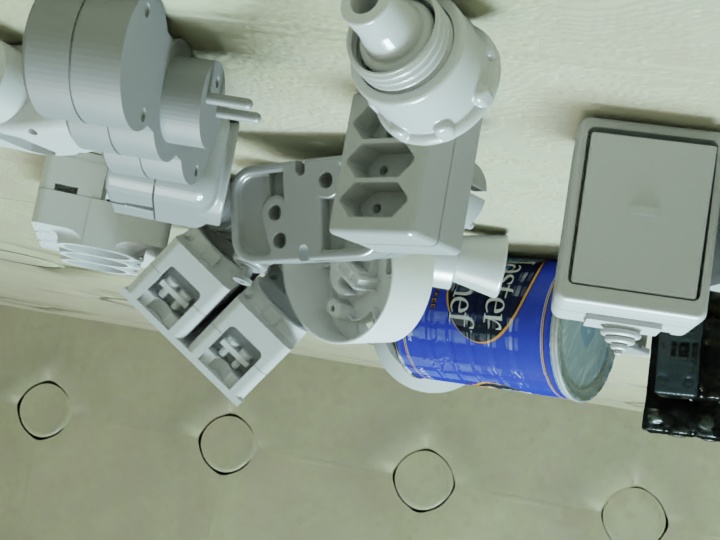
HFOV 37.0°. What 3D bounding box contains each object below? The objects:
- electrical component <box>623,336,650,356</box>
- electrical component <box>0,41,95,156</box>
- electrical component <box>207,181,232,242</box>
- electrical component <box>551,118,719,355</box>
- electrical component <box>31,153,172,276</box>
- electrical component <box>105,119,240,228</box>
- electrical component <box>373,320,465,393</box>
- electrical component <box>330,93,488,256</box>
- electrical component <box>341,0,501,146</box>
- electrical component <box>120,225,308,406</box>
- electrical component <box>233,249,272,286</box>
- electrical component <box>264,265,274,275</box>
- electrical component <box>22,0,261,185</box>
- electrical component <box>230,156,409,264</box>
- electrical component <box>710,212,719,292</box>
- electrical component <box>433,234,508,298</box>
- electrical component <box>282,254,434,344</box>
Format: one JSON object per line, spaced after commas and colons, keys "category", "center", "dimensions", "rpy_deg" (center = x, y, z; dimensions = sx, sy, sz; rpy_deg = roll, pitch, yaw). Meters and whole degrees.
{"category": "electrical component", "center": [0.183, 0.036, 0.887], "dimensions": [0.100, 0.048, 0.100], "rpy_deg": [2, 169, 43]}
{"category": "electrical component", "center": [-0.163, -0.084, 0.496], "dimensions": [0.077, 0.043, 0.079], "rpy_deg": [6, 171, 28]}
{"category": "electrical component", "center": [-0.086, -0.040, 0.716], "dimensions": [0.040, 0.040, 0.078], "rpy_deg": [5, 171, 30]}
{"category": "electrical component", "center": [0.118, -0.012, 0.461], "dimensions": [0.062, 0.096, 0.061], "rpy_deg": [8, 171, 9]}
{"category": "electrical component", "center": [-0.186, -0.037, 0.785], "dimensions": [0.089, 0.061, 0.150], "rpy_deg": [12, 172, -12]}
{"category": "electrical component", "center": [-0.099, -0.056, 0.571], "dimensions": [0.059, 0.053, 0.095], "rpy_deg": [11, 172, -8]}
{"category": "electrical component", "center": [0.066, 0.048, 0.926], "dimensions": [0.108, 0.108, 0.060], "rpy_deg": [10, 166, 1]}
{"category": "electrical component", "center": [0.032, -0.039, 0.490], "dimensions": [0.047, 0.065, 0.077], "rpy_deg": [3, 169, 40]}
{"category": "electrical component", "center": [0.016, -0.073, 0.356], "dimensions": [0.048, 0.048, 0.062], "rpy_deg": [5, 164, 30]}
{"category": "electrical component", "center": [-0.088, 0.019, 0.778], "dimensions": [0.105, 0.060, 0.186], "rpy_deg": [45, -172, -2]}
{"category": "electrical component", "center": [-0.057, -0.027, 0.660], "dimensions": [0.040, 0.078, 0.040], "rpy_deg": [21, 164, 6]}
{"category": "electrical component", "center": [-0.033, 0.003, 0.921], "dimensions": [0.100, 0.048, 0.100], "rpy_deg": [11, 172, -8]}
{"category": "electrical component", "center": [-0.079, -0.071, 0.449], "dimensions": [0.074, 0.052, 0.138], "rpy_deg": [9, 172, 6]}
{"category": "electrical component", "center": [-0.016, -0.032, 0.593], "dimensions": [0.095, 0.053, 0.059], "rpy_deg": [-3, 179, 30]}
{"category": "electrical component", "center": [0.219, -0.022, 0.394], "dimensions": [0.105, 0.060, 0.186], "rpy_deg": [11, 172, -6]}
{"category": "electrical component", "center": [0.070, -0.007, 0.738], "dimensions": [0.055, 0.045, 0.045], "rpy_deg": [10, 172, 1]}
{"category": "electrical component", "center": [0.000, 0.000, 0.701], "dimensions": [0.064, 0.099, 0.099], "rpy_deg": [8, 174, -33]}
